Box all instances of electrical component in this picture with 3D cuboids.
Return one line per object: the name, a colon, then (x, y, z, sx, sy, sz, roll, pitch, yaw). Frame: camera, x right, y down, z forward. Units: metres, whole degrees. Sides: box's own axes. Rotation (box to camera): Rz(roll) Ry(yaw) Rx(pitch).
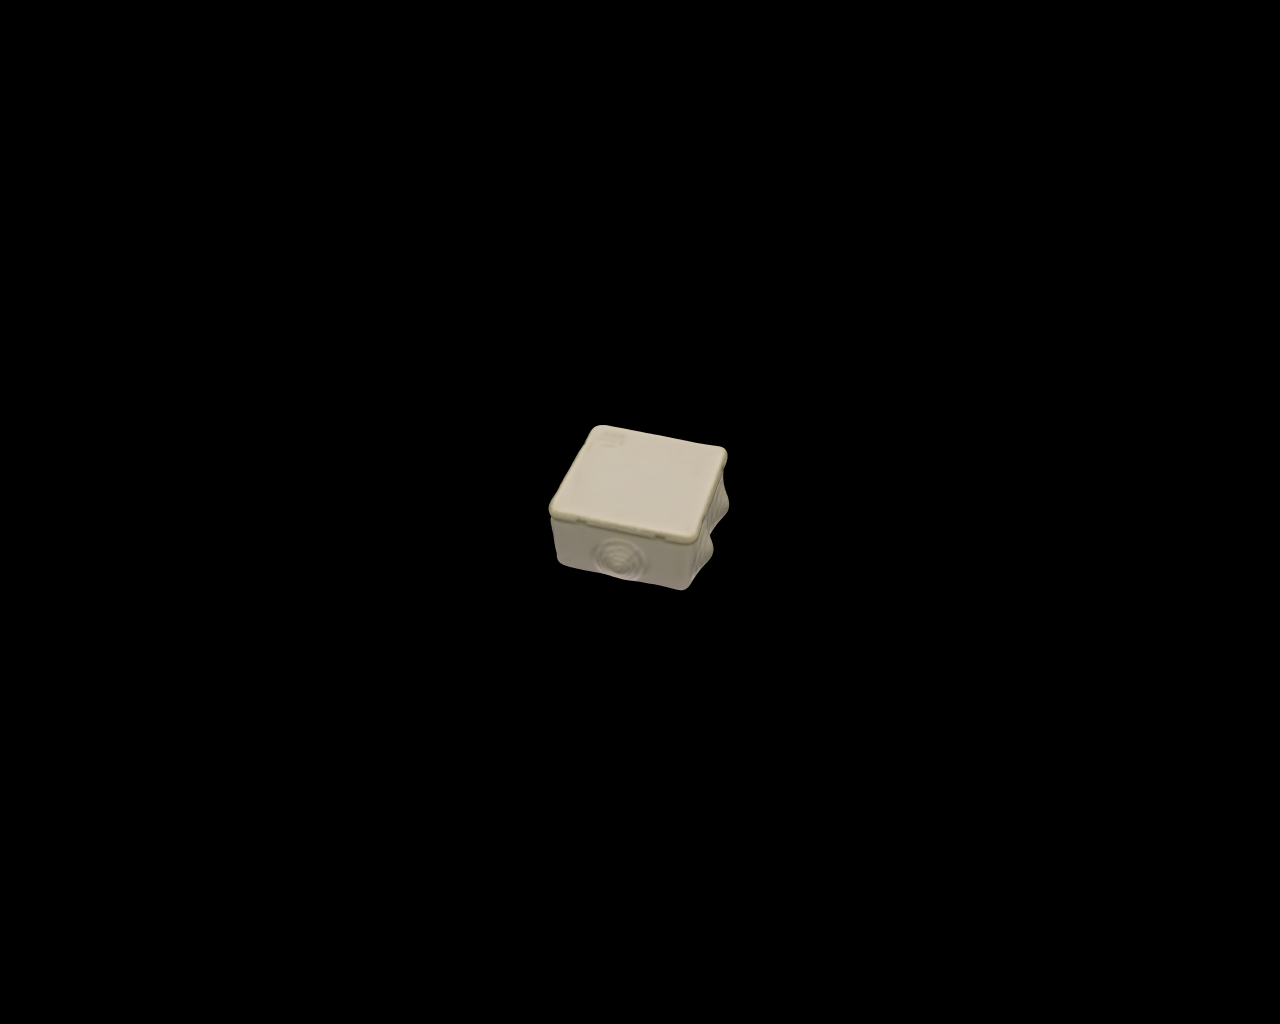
electrical component: (0.001, -0.003, 0.650, 0.100, 0.048, 0.100, 11, 43, 12)
